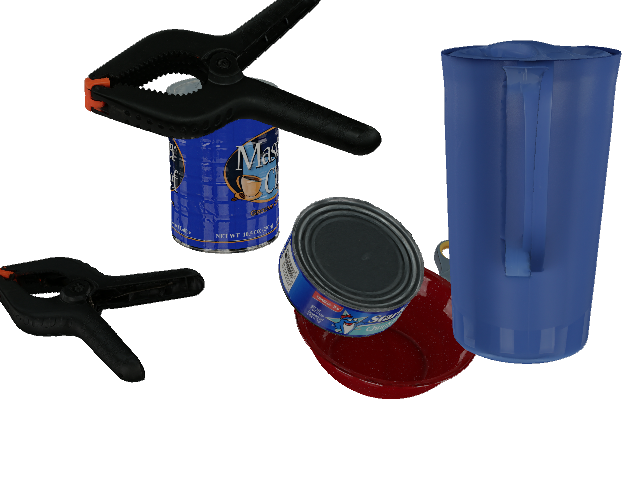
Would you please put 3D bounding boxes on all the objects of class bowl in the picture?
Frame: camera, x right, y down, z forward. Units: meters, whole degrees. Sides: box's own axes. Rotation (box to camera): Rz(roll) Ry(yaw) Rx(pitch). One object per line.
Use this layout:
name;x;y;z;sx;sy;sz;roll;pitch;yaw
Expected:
bowl;0.055;0.085;0.931;0.162;0.055;0.162;5;39;-5

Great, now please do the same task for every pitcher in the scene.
pitcher;0.157;-0.030;0.824;0.149;0.243;0.145;-10;17;-32

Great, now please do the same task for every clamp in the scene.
clamp;-0.181;0.046;0.860;0.172;0.039;0.120;20;38;21
clamp;-0.064;-0.113;0.784;0.209;0.165;0.036;-16;-29;-19

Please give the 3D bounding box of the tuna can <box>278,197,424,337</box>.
tuna can;0.018;0.017;0.655;0.086;0.086;0.034;0;-38;-25

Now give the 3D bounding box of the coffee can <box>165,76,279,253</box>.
coffee can;-0.089;-0.072;0.986;0.103;0.140;0.103;1;23;-1

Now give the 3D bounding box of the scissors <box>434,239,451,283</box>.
scissors;0.136;0.039;1.273;0.201;0.016;0.096;-10;40;-36
